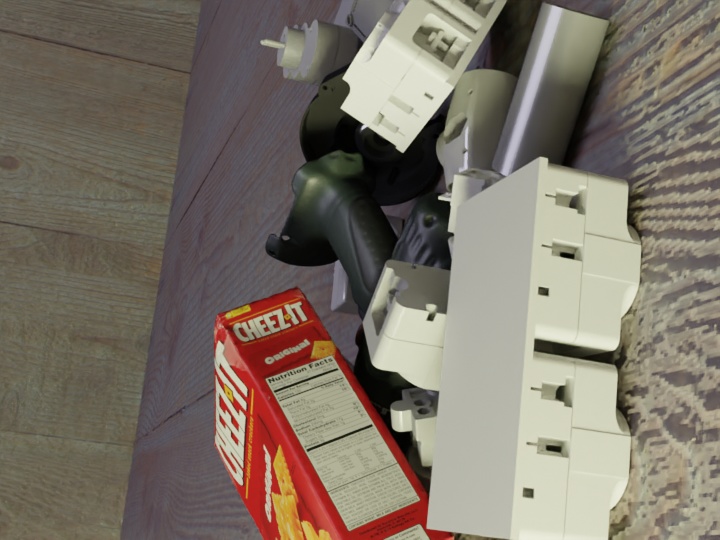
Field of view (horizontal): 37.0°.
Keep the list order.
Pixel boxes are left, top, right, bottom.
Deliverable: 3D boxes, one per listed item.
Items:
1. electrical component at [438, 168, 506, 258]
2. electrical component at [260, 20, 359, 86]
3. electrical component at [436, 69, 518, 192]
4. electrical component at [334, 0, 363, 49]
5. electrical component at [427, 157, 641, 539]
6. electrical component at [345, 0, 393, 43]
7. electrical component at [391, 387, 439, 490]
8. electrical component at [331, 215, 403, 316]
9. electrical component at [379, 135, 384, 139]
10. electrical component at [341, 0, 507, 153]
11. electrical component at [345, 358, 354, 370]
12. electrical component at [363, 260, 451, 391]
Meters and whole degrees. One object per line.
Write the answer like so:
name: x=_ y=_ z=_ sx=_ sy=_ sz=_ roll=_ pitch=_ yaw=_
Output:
electrical component: x=0.081 y=-0.031 z=0.670 sx=0.048 sy=0.066 sz=0.055 roll=-29 pitch=-52 yaw=-65
electrical component: x=-0.054 y=-0.201 z=0.988 sx=0.138 sy=0.074 sz=0.052 roll=-146 pitch=68 yaw=-72
electrical component: x=0.077 y=-0.087 z=0.735 sx=0.079 sy=0.043 sz=0.077 roll=152 pitch=126 yaw=-68
electrical component: x=0.015 y=-0.222 z=1.007 sx=0.108 sy=0.056 sz=0.108 roll=116 pitch=157 yaw=-43
electrical component: x=0.091 y=0.048 z=0.572 sx=0.105 sy=0.060 sz=0.186 roll=150 pitch=128 yaw=-69
electrical component: x=0.035 y=-0.213 z=0.889 sx=0.096 sy=0.061 sz=0.061 roll=56 pitch=137 yaw=43
electrical component: x=0.053 y=0.104 z=0.672 sx=0.048 sy=0.066 sz=0.055 roll=-115 pitch=19 yaw=-64
electrical component: x=0.000 y=0.000 z=0.935 sx=0.076 sy=0.047 sz=0.083 roll=141 pitch=137 yaw=-66
electrical component: x=0.012 y=-0.098 z=0.939 sx=0.048 sy=0.066 sz=0.055 roll=-116 pitch=20 yaw=-64
electrical component: x=0.052 y=-0.169 z=0.735 sx=0.150 sy=0.062 sz=0.089 roll=-59 pitch=5 yaw=-29
electrical component: x=-0.035 y=0.112 z=0.930 sx=0.051 sy=0.080 sz=0.080 roll=-90 pitch=18 yaw=-48
electrical component: x=0.052 y=0.037 z=0.660 sx=0.050 sy=0.089 sz=0.055 roll=-103 pitch=28 yaw=-54
